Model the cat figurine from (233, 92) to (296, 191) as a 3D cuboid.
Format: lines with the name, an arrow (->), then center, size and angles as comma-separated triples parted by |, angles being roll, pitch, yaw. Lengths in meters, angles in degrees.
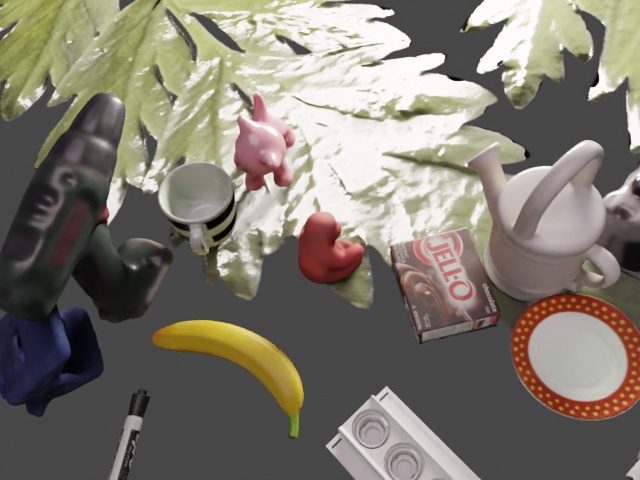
cat figurine -> -0.072, -0.121, 0.698 | 0.067, 0.118, 0.128 | -6, 60, 5

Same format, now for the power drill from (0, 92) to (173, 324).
power drill -> -0.236, -0.008, 0.605 | 0.075, 0.209, 0.230 | 13, 63, 16

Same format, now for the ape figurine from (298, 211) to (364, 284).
ape figurine -> 0.006, 0.002, 0.632 | 0.076, 0.092, 0.077 | -35, 61, -12

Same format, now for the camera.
camera -> 0.379, -0.028, 0.589 | 0.143, 0.101, 0.136 | -41, 63, -15

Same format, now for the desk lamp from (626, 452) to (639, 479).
desk lamp -> 0.318, 0.164, 0.423 | 0.203, 0.214, 0.117 | -40, 62, -14

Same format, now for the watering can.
watering can -> 0.214, -0.026, 0.558 | 0.172, 0.194, 0.101 | 25, 67, 21

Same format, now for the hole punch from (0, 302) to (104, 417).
hole punch -> -0.302, 0.117, 0.612 | 0.101, 0.091, 0.108 | -28, 60, -8
